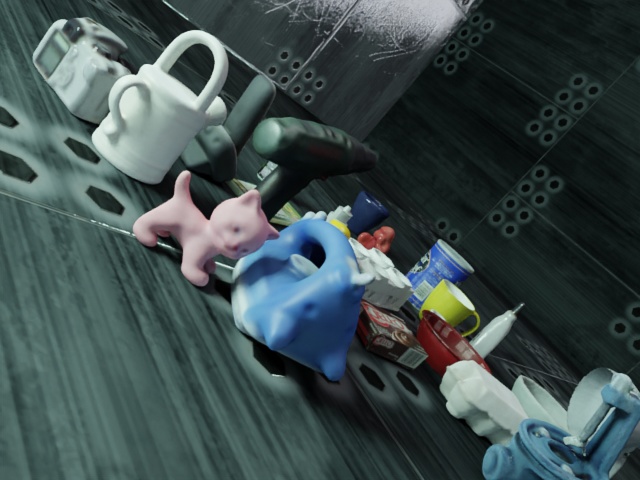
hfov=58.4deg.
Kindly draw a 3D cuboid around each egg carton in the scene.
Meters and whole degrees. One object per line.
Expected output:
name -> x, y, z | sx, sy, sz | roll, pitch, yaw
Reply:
egg carton -> 0.256, 0.256, 0.884 | 0.150, 0.069, 0.107 | 39, 14, -13

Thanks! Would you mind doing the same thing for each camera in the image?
camera -> -0.297, -0.232, 0.798 | 0.143, 0.100, 0.137 | 48, 15, 25

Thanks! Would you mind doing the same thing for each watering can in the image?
watering can -> -0.187, -0.175, 0.727 | 0.101, 0.194, 0.173 | 41, 13, -2

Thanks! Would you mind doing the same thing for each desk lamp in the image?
desk lamp -> 0.452, 0.330, 0.887 | 0.203, 0.213, 0.118 | 40, 13, -6

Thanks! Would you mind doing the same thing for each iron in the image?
iron -> -0.019, 0.033, 0.658 | 0.119, 0.141, 0.257 | 34, 15, -29

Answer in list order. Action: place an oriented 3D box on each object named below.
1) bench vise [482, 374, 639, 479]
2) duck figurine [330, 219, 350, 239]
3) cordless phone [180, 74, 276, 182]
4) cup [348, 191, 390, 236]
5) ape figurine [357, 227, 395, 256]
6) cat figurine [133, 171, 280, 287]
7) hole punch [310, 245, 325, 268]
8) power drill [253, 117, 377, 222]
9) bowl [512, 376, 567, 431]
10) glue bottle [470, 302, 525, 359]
bench vise -> 0.346, 0.277, 0.744 | 0.208, 0.219, 0.121 | 34, 15, -31
duck figurine -> 0.009, 0.003, 0.947 | 0.104, 0.086, 0.078 | 45, 14, 15
cordless phone -> -0.153, -0.201, 0.923 | 0.147, 0.185, 0.094 | 48, 15, 26
cup -> 0.106, -0.064, 1.413 | 0.092, 0.095, 0.117 | 37, 14, -19
ape figurine -> 0.124, 0.007, 1.245 | 0.076, 0.092, 0.077 | 35, 15, -25
cat figurine -> -0.111, -0.019, 0.611 | 0.128, 0.117, 0.067 | 39, 13, -9
hole punch -> 0.011, 0.045, 0.813 | 0.101, 0.091, 0.108 | 29, 18, -44
power drill -> -0.036, -0.080, 0.817 | 0.075, 0.208, 0.230 | 49, 15, 28
bowl -> 0.400, 0.332, 1.037 | 0.168, 0.074, 0.167 | 39, 14, -11
glue bottle -> 0.327, 0.181, 1.093 | 0.037, 0.173, 0.078 | 44, 13, 9
